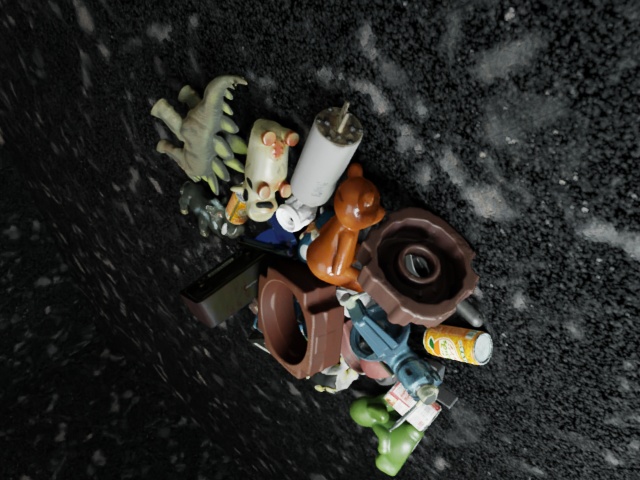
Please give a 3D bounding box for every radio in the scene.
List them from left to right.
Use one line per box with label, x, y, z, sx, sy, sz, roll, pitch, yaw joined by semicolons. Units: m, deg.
radio;-0.186;0.089;1.188;0.131;0.229;0.073;9;129;54

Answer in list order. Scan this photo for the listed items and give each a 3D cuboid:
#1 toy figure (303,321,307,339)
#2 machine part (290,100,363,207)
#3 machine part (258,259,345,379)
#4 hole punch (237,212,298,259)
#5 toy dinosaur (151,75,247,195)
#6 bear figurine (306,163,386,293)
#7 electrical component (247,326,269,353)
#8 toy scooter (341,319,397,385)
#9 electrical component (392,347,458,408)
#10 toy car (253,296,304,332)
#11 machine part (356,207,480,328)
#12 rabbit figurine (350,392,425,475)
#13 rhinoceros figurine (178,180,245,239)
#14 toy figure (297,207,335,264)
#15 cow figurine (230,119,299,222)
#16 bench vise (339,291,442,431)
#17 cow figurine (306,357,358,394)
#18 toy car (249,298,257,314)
toy figure;0.003;0.216;1.216;0.179;0.082;0.089;78;167;-47
machine part;0.006;-0.128;0.862;0.079;0.079;0.243;45;147;10
machine part;-0.041;0.155;1.079;0.202;0.087;0.200;29;123;46
hole punch;-0.097;-0.015;1.092;0.116;0.092;0.142;19;169;-2
toy dinosaur;-0.224;-0.208;1.056;0.198;0.105;0.471;41;157;2
bear figurine;0.060;-0.019;0.898;0.195;0.132;0.120;-58;33;27
electrical component;-0.104;0.256;1.374;0.114;0.058;0.134;36;152;-28
toy scooter;0.089;0.224;1.123;0.184;0.075;0.135;3;124;56
electrical component;0.203;0.267;1.019;0.119;0.075;0.047;32;144;35
toy car;-0.073;0.183;1.273;0.162;0.109;0.102;-10;137;43
machine part;0.139;0.039;0.782;0.179;0.179;0.056;44;151;11
rabbit figurine;0.138;0.414;1.206;0.170;0.121;0.159;34;138;22
rhinoceros figurine;-0.253;-0.068;1.266;0.190;0.073;0.112;41;136;19
toy figure;0.000;-0.003;1.021;0.064;0.058;0.154;13;148;-13
cow figurine;-0.105;-0.122;0.974;0.127;0.085;0.194;45;135;48
bench vise;0.112;0.178;0.932;0.240;0.129;0.224;49;-165;-36
cow figurine;0.003;0.317;1.302;0.168;0.098;0.068;10;136;49
toy car;-0.170;0.153;1.398;0.202;0.053;0.089;56;145;-6
